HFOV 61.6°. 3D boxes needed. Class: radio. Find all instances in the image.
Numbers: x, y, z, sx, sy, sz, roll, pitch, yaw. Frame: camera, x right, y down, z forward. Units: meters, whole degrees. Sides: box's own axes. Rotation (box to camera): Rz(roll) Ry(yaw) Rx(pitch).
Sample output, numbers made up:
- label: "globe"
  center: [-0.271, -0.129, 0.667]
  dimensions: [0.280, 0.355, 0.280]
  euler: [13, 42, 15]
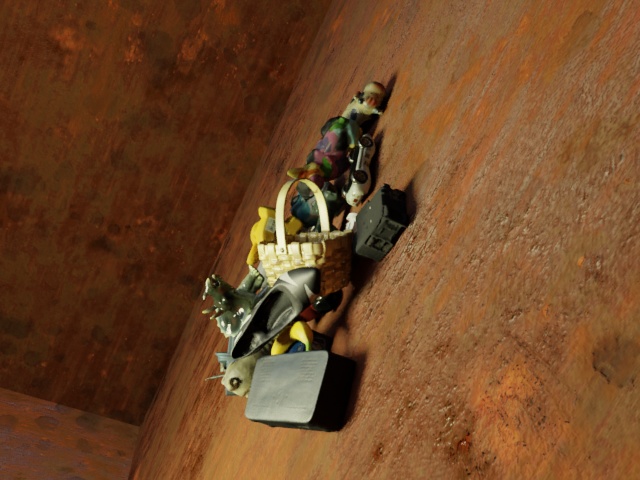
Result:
- label: "radio"
  center: [-0.044, 0.282, 1.004]
  dimensions: [0.230, 0.073, 0.131]
  euler: [-20, 49, 49]

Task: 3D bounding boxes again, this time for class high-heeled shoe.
- label: "high-heeled shoe"
  center: [-0.093, 0.144, 1.045]
  dimensions: [0.145, 0.086, 0.248]
  euler: [-42, -7, -43]

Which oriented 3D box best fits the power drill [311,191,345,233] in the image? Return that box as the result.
- label: "power drill"
  center: [-0.003, -0.004, 1.327]
  dimensions: [0.232, 0.086, 0.207]
  euler: [114, 175, -56]

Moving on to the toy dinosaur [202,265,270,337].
- label: "toy dinosaur"
  center: [-0.194, 0.183, 1.481]
  dimensions: [0.192, 0.131, 0.404]
  euler: [-52, -16, -9]

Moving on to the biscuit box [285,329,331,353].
- label: "biscuit box"
  center: [-0.044, 0.240, 1.176]
  dimensions: [0.202, 0.059, 0.063]
  euler: [-33, 37, 62]

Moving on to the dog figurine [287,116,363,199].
- label: "dog figurine"
  center: [0.009, -0.205, 1.364]
  dimensions: [0.219, 0.109, 0.191]
  euler: [-44, -19, -51]

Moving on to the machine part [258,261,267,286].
- label: "machine part"
  center: [-0.150, 0.071, 1.706]
  dimensions: [0.243, 0.079, 0.079]
  euler: [-67, 16, -1]

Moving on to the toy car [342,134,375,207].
- label: "toy car"
  center: [0.097, -0.171, 1.294]
  dimensions: [0.073, 0.056, 0.202]
  euler: [123, 163, -52]

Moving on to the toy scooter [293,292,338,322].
- label: "toy scooter"
  center: [-0.037, 0.133, 1.226]
  dimensions: [0.184, 0.075, 0.135]
  euler: [-26, 29, 22]

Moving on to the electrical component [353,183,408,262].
- label: "electrical component"
  center: [0.112, -0.027, 1.047]
  dimensions: [0.134, 0.058, 0.115]
  euler: [-55, 18, 35]

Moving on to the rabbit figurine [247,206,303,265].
- label: "rabbit figurine"
  center: [-0.135, -0.004, 1.448]
  dimensions: [0.173, 0.122, 0.162]
  euler: [11, 89, 63]

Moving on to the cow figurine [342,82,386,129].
- label: "cow figurine"
  center: [0.106, -0.340, 1.437]
  dimensions: [0.195, 0.085, 0.127]
  euler: [-51, 17, 37]

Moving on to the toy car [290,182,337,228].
- label: "toy car"
  center: [-0.001, -0.110, 1.466]
  dimensions: [0.103, 0.109, 0.161]
  euler: [-8, 46, 46]

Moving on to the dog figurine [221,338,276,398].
- label: "dog figurine"
  center: [-0.142, 0.267, 1.276]
  dimensions: [0.172, 0.121, 0.190]
  euler: [18, -86, -79]

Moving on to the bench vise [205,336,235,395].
- label: "bench vise"
  center: [-0.247, 0.324, 1.565]
  dimensions: [0.223, 0.129, 0.240]
  euler: [98, 172, -79]
